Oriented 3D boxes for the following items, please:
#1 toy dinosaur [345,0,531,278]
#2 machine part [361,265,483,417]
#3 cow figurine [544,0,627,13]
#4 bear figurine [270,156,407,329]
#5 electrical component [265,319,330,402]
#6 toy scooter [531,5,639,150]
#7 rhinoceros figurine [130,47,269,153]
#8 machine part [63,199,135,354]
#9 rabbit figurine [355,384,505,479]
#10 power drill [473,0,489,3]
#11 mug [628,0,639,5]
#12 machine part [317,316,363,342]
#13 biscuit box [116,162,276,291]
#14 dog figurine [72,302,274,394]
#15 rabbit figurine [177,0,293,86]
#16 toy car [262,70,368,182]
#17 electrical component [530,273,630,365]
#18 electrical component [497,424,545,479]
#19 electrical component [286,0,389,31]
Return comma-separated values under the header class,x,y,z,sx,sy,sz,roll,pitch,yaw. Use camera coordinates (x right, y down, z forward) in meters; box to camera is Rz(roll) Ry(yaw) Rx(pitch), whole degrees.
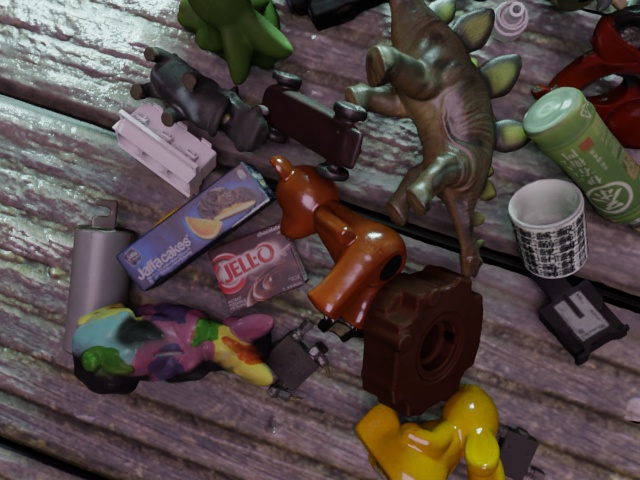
class,x,y,z,sx,sy,sz,roll,pitch,yaw
toy dinosaur,0.134,-0.182,0.630,0.198,0.105,0.470,-19,96,-22
machine part,0.123,0.117,0.626,0.056,0.179,0.179,20,96,46
cow figurine,0.302,-0.301,0.583,0.085,0.195,0.127,41,97,-6
bear figurine,0.001,-0.005,0.639,0.196,0.120,0.132,36,92,28
electrical component,-0.032,0.165,0.716,0.102,0.045,0.078,-38,90,7
toy scooter,0.331,-0.168,0.628,0.135,0.075,0.183,-22,125,27
rhinoceros figurine,-0.150,-0.173,0.681,0.190,0.112,0.073,35,108,20
machine part,-0.297,0.067,0.726,0.079,0.079,0.243,7,92,6
rabbit figurine,0.151,0.243,0.652,0.173,0.163,0.121,-30,118,-20
power drill,0.191,-0.396,0.604,0.207,0.086,0.232,-25,90,-28
mug,0.406,-0.261,0.617,0.110,0.107,0.080,15,95,1
machine part,0.068,0.117,0.694,0.139,0.084,0.039,12,63,-3
biscuit box,-0.154,-0.016,0.676,0.203,0.063,0.059,-36,93,6
dog figurine,-0.165,0.134,0.669,0.219,0.191,0.108,-1,86,22
rabbit figurine,-0.112,-0.265,0.642,0.121,0.170,0.159,-29,89,7
toy car,-0.009,-0.140,0.649,0.202,0.053,0.089,37,118,43
electrical component,0.311,0.086,0.669,0.075,0.047,0.119,-38,58,4
electrical component,0.254,0.276,0.701,0.094,0.021,0.063,24,94,5
electrical component,0.016,-0.337,0.682,0.134,0.058,0.115,-18,89,6
